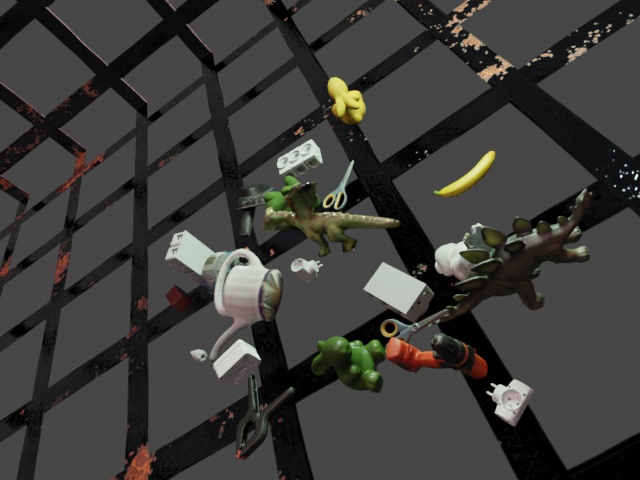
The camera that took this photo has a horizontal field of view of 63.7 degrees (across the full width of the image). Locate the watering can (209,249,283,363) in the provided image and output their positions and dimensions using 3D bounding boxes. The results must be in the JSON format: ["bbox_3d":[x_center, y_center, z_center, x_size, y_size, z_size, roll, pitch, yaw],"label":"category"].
[{"bbox_3d":[-0.225,0.201,1.541,0.224,0.103,0.351,2,79,26],"label":"watering can"}]

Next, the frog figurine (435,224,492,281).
[{"bbox_3d":[0.346,0.050,1.241,0.156,0.122,0.140,-55,5,41],"label":"frog figurine"}]

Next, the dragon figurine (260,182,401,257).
[{"bbox_3d":[0.005,-0.075,1.498,0.407,0.239,0.125,-16,44,31],"label":"dragon figurine"}]
